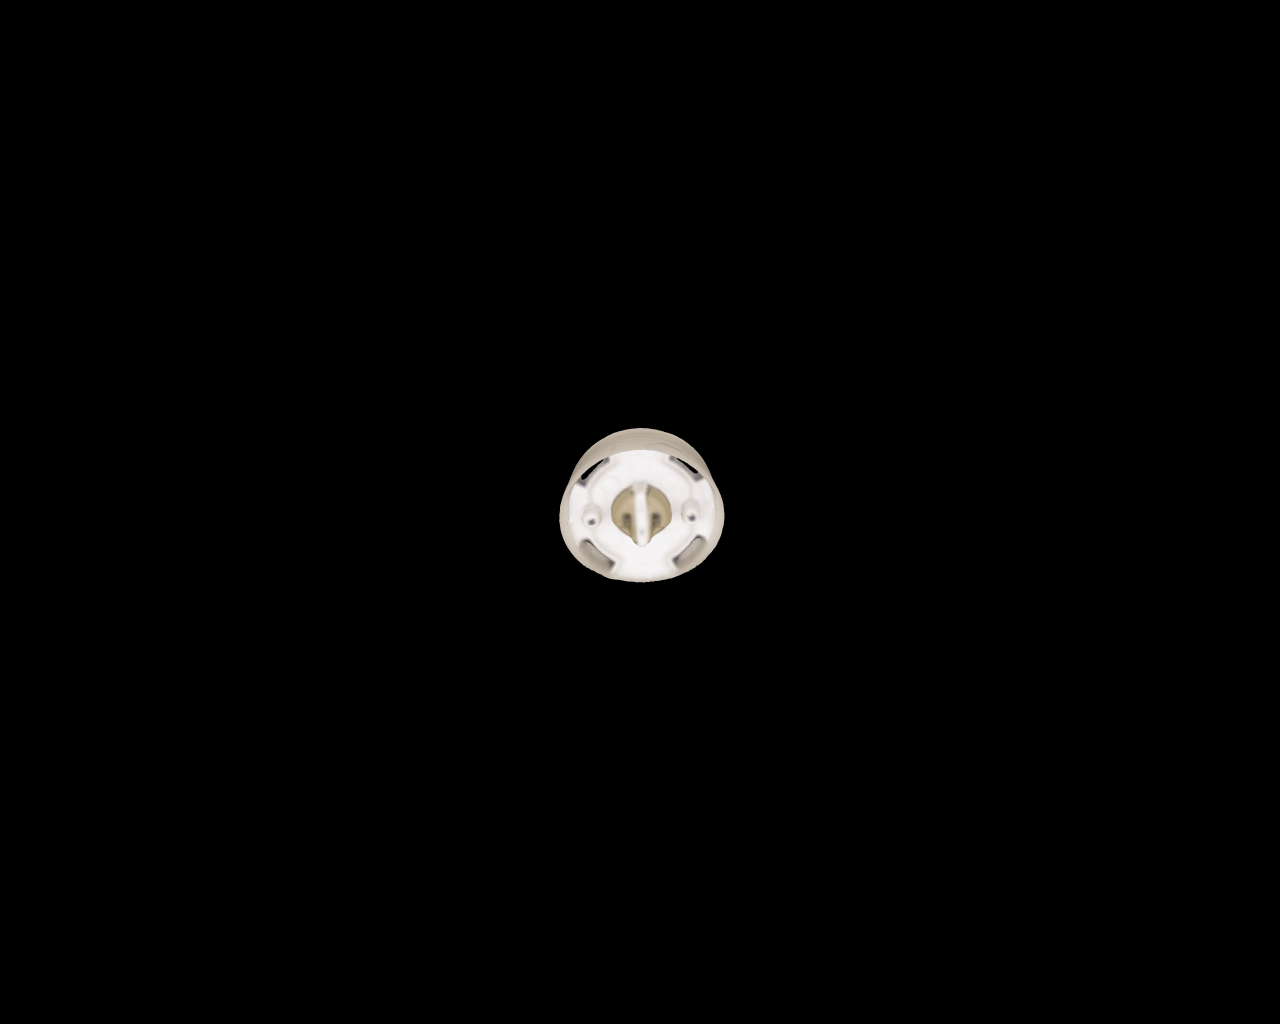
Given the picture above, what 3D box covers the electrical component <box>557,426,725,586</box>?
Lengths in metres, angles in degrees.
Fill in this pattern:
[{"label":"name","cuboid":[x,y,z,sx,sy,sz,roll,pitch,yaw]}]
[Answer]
[{"label":"electrical component","cuboid":[0.001,-0.003,0.650,0.099,0.099,0.064,0,23,0]}]
